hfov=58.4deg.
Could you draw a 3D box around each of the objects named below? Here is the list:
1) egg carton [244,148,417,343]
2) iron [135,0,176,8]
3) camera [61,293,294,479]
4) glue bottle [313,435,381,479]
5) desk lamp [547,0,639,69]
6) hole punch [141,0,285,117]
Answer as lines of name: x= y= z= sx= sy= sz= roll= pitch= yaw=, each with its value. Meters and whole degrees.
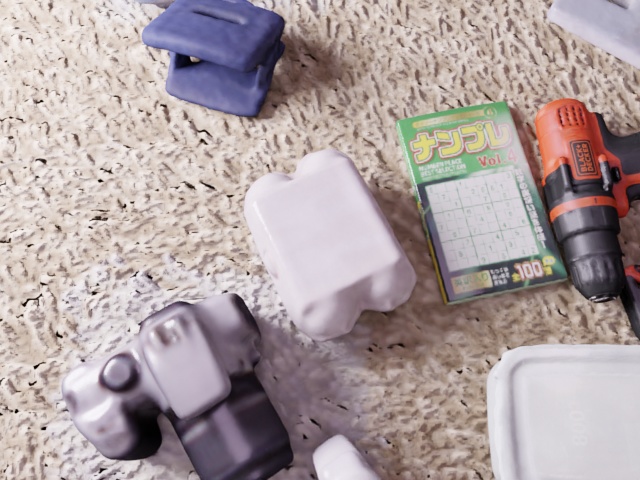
egg carton: x=0.004 y=0.002 z=0.468 sx=0.107 sy=0.069 sz=0.150 roll=-26 pitch=74 yaw=-8
iron: x=-0.099 y=-0.318 z=0.534 sx=0.258 sy=0.141 sz=0.118 roll=-11 pitch=72 yaw=-4
camera: x=-0.092 y=0.123 z=0.412 sx=0.143 sy=0.101 sz=0.136 roll=-30 pitch=74 yaw=-9
glue bottle: x=0.024 y=0.163 z=0.361 sx=0.037 sy=0.173 sz=0.078 roll=-32 pitch=75 yaw=-10
desk lamp: x=0.331 y=-0.235 z=0.471 sx=0.203 sy=0.213 sz=0.118 roll=31 pitch=75 yaw=10
hole punch: x=-0.093 y=-0.181 z=0.516 sx=0.108 sy=0.091 sz=0.101 roll=16 pitch=73 yaw=5
